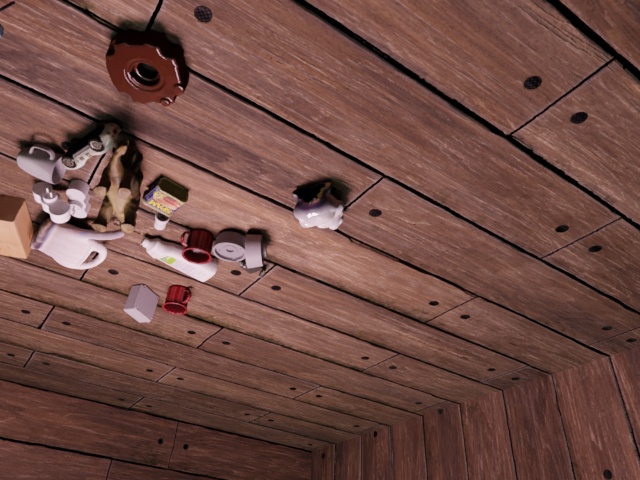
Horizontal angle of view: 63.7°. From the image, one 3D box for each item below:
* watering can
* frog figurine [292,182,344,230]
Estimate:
[{"bbox_3d":[-0.770,-0.001,1.621,0.222,0.106,0.343,31,137,-31],"label":"watering can"},{"bbox_3d":[0.004,-0.073,1.448,0.137,0.125,0.156,-25,126,5],"label":"frog figurine"}]
